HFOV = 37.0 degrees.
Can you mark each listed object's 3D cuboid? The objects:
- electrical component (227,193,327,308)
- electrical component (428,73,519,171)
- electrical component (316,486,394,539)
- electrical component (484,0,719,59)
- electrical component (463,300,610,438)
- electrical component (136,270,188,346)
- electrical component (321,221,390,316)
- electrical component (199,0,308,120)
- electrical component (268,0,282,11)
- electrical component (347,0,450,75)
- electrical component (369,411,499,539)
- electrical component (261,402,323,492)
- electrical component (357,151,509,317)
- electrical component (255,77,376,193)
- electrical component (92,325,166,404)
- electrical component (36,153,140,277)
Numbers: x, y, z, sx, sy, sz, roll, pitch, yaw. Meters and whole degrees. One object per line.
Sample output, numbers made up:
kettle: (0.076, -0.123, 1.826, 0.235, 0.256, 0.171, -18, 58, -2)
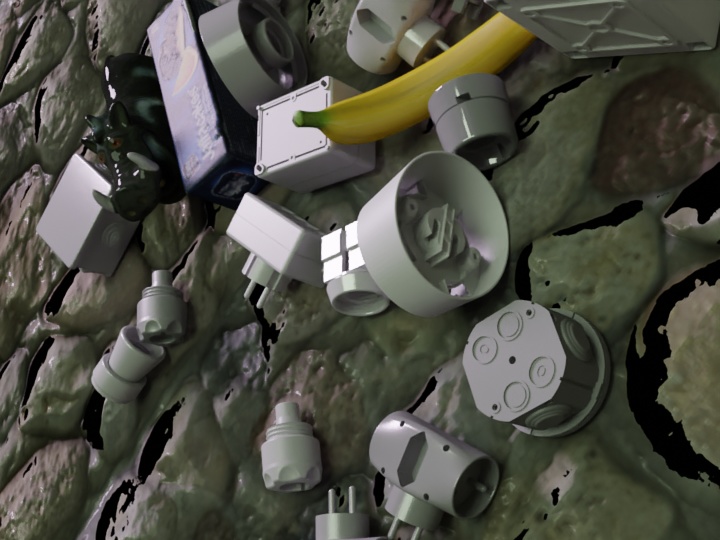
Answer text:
electrical component: (-0.068, -0.007, 0.844, 0.083, 0.047, 0.075, 34, 99, 44)
electrical component: (0.079, -0.099, 0.736, 0.055, 0.055, 0.047, -30, 61, 32)
electrical component: (-0.012, 0.186, 0.726, 0.077, 0.044, 0.079, -17, 65, 38)
electrical component: (0.151, -0.174, 0.657, 0.109, 0.109, 0.056, 6, 83, 44)
electrical component: (0.107, 0.059, 0.656, 0.080, 0.051, 0.080, -16, 65, 39)
electrical component: (-0.171, 0.031, 0.928, 0.043, 0.043, 0.062, -24, 59, 35)
electrical component: (0.000, 0.000, 0.781, 0.066, 0.048, 0.055, -24, 53, 35)
electrical component: (-0.091, -0.176, 0.892, 0.064, 0.099, 0.099, -25, 60, 27)
electrical component: (-0.088, -0.239, 0.947, 0.040, 0.040, 0.078, 39, 103, 43)
electrical component: (0.037, -0.177, 0.803, 0.079, 0.043, 0.077, 41, 137, 10)
electrical component: (0.041, 0.141, 0.694, 0.077, 0.043, 0.079, 23, 91, 45)
electrical component: (-0.051, 0.128, 0.784, 0.043, 0.043, 0.062, -26, 58, 34)
electrical component: (0.048, -0.021, 0.709, 0.064, 0.099, 0.099, -34, 55, 37)
electrical component: (-0.037, -0.100, 0.837, 0.096, 0.061, 0.061, -15, 68, 40)
electrical component: (-0.202, 0.083, 0.938, 0.055, 0.045, 0.045, -53, 48, 17)
electrical component: (-0.256, -0.051, 1.031, 0.100, 0.048, 0.099, 38, 102, 43)
